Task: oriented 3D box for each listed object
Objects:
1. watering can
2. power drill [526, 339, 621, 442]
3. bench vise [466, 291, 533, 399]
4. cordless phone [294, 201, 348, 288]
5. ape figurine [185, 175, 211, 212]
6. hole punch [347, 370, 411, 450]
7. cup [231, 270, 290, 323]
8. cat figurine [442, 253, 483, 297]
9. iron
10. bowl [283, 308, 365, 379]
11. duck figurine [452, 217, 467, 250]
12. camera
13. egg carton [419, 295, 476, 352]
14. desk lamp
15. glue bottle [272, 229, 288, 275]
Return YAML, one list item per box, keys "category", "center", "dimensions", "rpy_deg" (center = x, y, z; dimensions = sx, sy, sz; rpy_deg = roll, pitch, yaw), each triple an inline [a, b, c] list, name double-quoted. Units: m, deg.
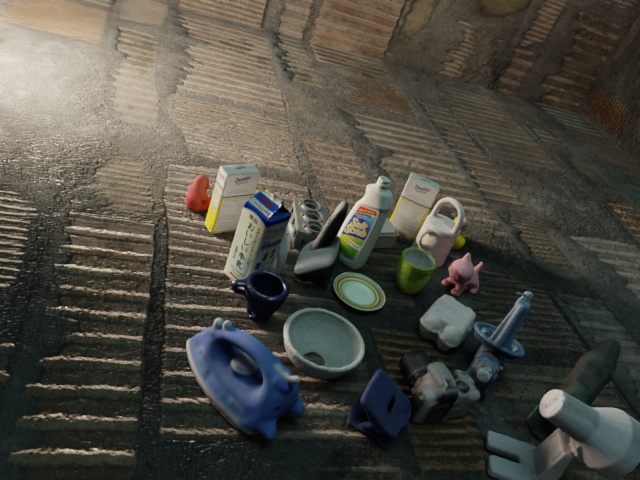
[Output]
- category: "watering can"
  center: [0.334, -0.032, 1.567]
  dimensions: [0.100, 0.194, 0.173]
  rpy_deg: [32, 35, 15]
- category: "power drill"
  center: [0.517, 0.314, 1.171]
  dimensions: [0.075, 0.208, 0.230]
  rpy_deg: [38, 37, 24]
- category: "bench vise"
  center: [0.392, 0.224, 1.216]
  dimensions: [0.121, 0.220, 0.207]
  rpy_deg: [21, 33, -1]
- category: "cordless phone"
  center: [0.012, 0.005, 1.340]
  dimensions: [0.094, 0.185, 0.147]
  rpy_deg: [19, 33, -4]
- category: "ape figurine"
  center: [-0.297, -0.120, 1.425]
  dimensions: [0.077, 0.092, 0.076]
  rpy_deg: [38, 37, 23]
- category: "hole punch"
  center: [0.119, 0.309, 1.056]
  dimensions: [0.101, 0.091, 0.109]
  rpy_deg: [29, 34, 11]
- category: "cup"
  center: [-0.130, 0.122, 1.174]
  dimensions: [0.118, 0.095, 0.091]
  rpy_deg: [9, 35, -19]
- category: "cat figurine"
  center: [0.379, 0.086, 1.497]
  dimensions: [0.128, 0.118, 0.067]
  rpy_deg: [-7, 43, -36]
- category: "iron"
  center: [-0.136, 0.215, 0.998]
  dimensions: [0.257, 0.141, 0.119]
  rpy_deg: [37, 36, 22]
- category: "bowl"
  center: [0.000, 0.217, 1.134]
  dimensions: [0.167, 0.075, 0.167]
  rpy_deg: [15, 34, -10]
- category: "duck figurine"
  center: [0.407, -0.028, 1.703]
  dimensions: [0.077, 0.086, 0.104]
  rpy_deg: [21, 33, -1]
- category: "camera"
  center: [0.231, 0.282, 1.150]
  dimensions: [0.143, 0.101, 0.136]
  rpy_deg: [2, 38, -27]
- category: "egg carton"
  center: [0.299, 0.193, 1.343]
  dimensions: [0.107, 0.069, 0.151]
  rpy_deg: [34, 35, 17]
- category: "desk lamp"
  center: [0.442, 0.370, 1.043]
  dimensions: [0.203, 0.213, 0.118]
  rpy_deg: [20, 33, -3]
- category: "glue bottle"
  center: [-0.101, 0.001, 1.291]
  dimensions: [0.078, 0.173, 0.037]
  rpy_deg: [29, 34, 11]
